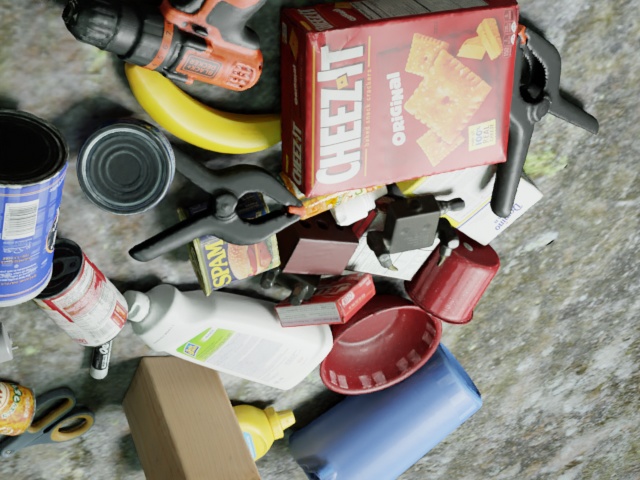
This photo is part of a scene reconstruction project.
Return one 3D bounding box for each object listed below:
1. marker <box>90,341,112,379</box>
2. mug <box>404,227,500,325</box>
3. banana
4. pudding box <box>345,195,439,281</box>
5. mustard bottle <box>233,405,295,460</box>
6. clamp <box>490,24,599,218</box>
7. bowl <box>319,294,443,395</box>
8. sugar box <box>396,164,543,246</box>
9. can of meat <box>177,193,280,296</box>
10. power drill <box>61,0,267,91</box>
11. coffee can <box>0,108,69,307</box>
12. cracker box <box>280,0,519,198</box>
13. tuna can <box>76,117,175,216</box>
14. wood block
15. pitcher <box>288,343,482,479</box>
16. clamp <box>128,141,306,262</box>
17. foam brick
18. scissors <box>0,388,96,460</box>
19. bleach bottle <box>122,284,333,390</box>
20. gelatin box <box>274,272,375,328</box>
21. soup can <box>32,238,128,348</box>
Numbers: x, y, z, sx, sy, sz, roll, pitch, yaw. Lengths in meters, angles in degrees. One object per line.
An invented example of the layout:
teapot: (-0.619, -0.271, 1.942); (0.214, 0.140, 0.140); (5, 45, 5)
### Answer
marker: (-0.232, 0.104, 1.147); (0.020, 0.020, 0.121); (-5, 136, -25)
mug: (0.163, 0.036, 1.254); (0.117, 0.093, 0.082); (-24, 147, -56)
banana: (-0.098, -0.116, 0.976); (0.197, 0.037, 0.070); (8, 109, -38)
pudding box: (0.078, -0.003, 1.194); (0.113, 0.039, 0.090); (12, 127, -35)
mustard bottle: (-0.123, 0.255, 1.341); (0.191, 0.058, 0.096); (-19, 135, -10)
clamp: (0.226, -0.143, 1.109); (0.164, 0.036, 0.210); (-36, 133, -23)
bowl: (0.065, 0.117, 1.302); (0.162, 0.055, 0.162); (-16, 139, -14)
sugar box: (0.162, -0.063, 1.172); (0.093, 0.048, 0.176); (-42, 142, 17)
can of meat: (-0.092, -0.001, 1.086); (0.084, 0.057, 0.102); (-21, 140, -12)
power drill: (-0.092, -0.212, 0.858); (0.184, 0.057, 0.188); (10, 131, -41)
coffee can: (-0.275, -0.027, 0.916); (0.102, 0.103, 0.140); (-4, 135, -26)
cracker box: (0.074, -0.139, 0.990); (0.213, 0.072, 0.164); (-12, 122, -19)
tuna can: (-0.173, -0.065, 0.952); (0.086, 0.034, 0.086); (-1, 103, -4)
wood block: (-0.143, 0.235, 1.193); (0.090, 0.206, 0.090); (2, 132, -32)
pitcher: (0.090, 0.243, 1.410); (0.243, 0.149, 0.145); (-38, 124, 7)
clamp: (-0.098, -0.044, 1.009); (0.171, 0.039, 0.120); (-6, 112, -18)
foam brick: (-0.007, 0.001, 1.138); (0.078, 0.053, 0.051); (4, 131, -33)
scissors: (-0.341, 0.241, 1.236); (0.202, 0.016, 0.096); (-43, 138, 18)
bleach bottle: (-0.107, 0.096, 1.178); (0.250, 0.068, 0.103); (23, 119, -41)
gelatin box: (0.006, 0.066, 1.174); (0.089, 0.030, 0.073); (-9, -162, 37)
soup can: (-0.240, 0.054, 1.051); (0.068, 0.068, 0.102); (-29, 141, 1)
